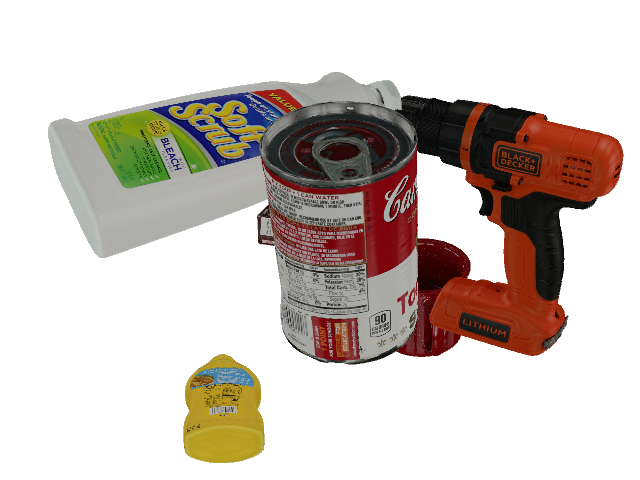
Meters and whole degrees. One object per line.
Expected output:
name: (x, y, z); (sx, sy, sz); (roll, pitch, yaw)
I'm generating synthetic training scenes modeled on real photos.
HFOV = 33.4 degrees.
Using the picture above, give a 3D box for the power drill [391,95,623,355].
power drill: (0.128, -0.014, 0.820); (0.185, 0.188, 0.057); (17, 34, 27)

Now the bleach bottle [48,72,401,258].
bleach bottle: (-0.060, -0.073, 0.774); (0.250, 0.103, 0.068); (-21, -30, -19)

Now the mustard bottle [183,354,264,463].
mustard bottle: (-0.122, 0.200, 1.341); (0.096, 0.058, 0.191); (-3, 26, -4)

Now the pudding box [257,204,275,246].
pudding box: (-0.015, -0.023, 1.238); (0.090, 0.039, 0.113); (8, 23, 13)

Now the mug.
mug: (0.098, 0.062, 1.005); (0.093, 0.081, 0.117); (-9, 33, -9)

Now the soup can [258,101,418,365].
soup can: (0.010, -0.002, 0.484); (0.068, 0.102, 0.068); (-3, 35, 2)
